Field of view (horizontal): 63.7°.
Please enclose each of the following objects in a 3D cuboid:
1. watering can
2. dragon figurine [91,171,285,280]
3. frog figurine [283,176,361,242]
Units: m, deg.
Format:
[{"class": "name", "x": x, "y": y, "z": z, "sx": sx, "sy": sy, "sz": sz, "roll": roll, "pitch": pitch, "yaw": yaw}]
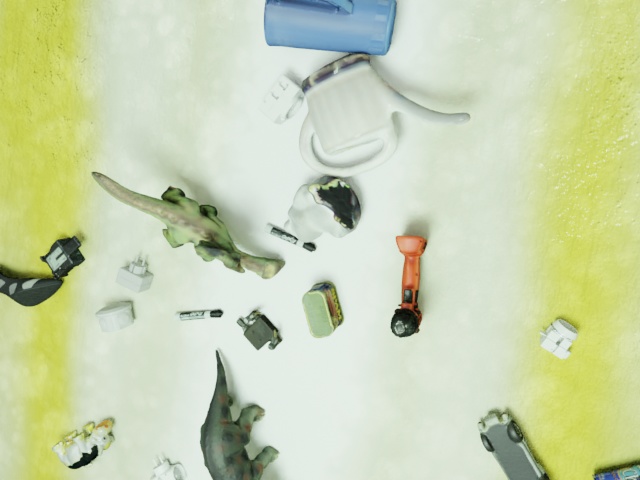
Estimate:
[{"class": "watering can", "x": 0.094, "y": -0.252, "z": 0.988, "sx": 0.345, "sy": 0.105, "sz": 0.224, "roll": -18, "pitch": 93, "yaw": 30}, {"class": "dragon figurine", "x": -0.239, "y": -0.014, "z": 1.018, "sx": 0.245, "sy": 0.406, "sz": 0.122, "roll": 24, "pitch": 87, "yaw": 51}, {"class": "frog figurine", "x": 0.003, "y": -0.053, "z": 1.056, "sx": 0.137, "sy": 0.125, "sz": 0.157, "roll": 31, "pitch": 147, "yaw": -13}]
